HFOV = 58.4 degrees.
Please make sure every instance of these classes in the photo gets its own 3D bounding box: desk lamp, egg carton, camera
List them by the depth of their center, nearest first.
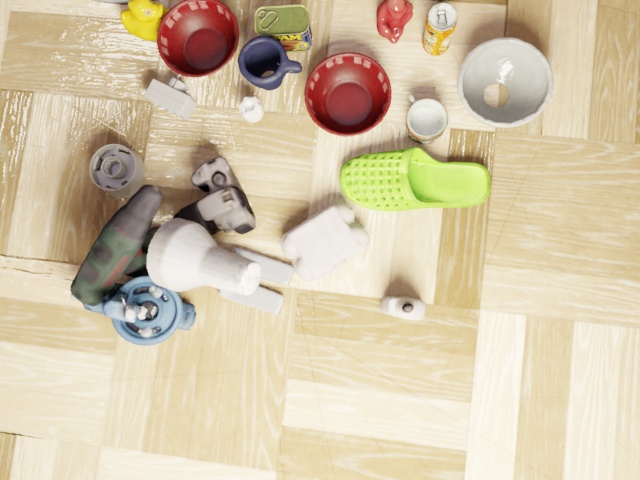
[{"bbox_3d":[-0.163,0.049,0.978,0.203,0.213,0.118,17,85,7],"label":"desk lamp"},{"bbox_3d":[0.010,0.004,1.041,0.150,0.069,0.107,-33,82,1],"label":"egg carton"},{"bbox_3d":[-0.206,-0.064,1.051,0.137,0.101,0.143,-26,82,2],"label":"camera"}]

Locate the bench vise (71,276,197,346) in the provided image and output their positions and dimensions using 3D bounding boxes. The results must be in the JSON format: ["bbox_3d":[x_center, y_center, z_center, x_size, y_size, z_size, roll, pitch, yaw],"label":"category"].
[{"bbox_3d":[-0.338,0.125,0.981,0.207,0.220,0.121,-5,83,4],"label":"bench vise"}]

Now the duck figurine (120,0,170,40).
[{"bbox_3d":[-0.342,-0.440,1.112,0.104,0.086,0.077,2,84,5],"label":"duck figurine"}]

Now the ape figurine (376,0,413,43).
[{"bbox_3d":[0.138,-0.424,1.066,0.078,0.092,0.076,-24,82,2],"label":"ape figurine"}]

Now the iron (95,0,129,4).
[{"bbox_3d":[-0.357,-0.543,1.096,0.258,0.141,0.118,-20,82,3],"label":"iron"}]

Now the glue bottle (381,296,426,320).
[{"bbox_3d":[0.143,0.114,0.965,0.078,0.173,0.037,7,84,6],"label":"glue bottle"}]

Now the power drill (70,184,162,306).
[{"bbox_3d":[-0.324,0.013,0.998,0.075,0.208,0.230,37,88,8],"label":"power drill"}]

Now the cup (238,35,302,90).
[{"bbox_3d":[-0.086,-0.319,1.072,0.117,0.095,0.092,10,85,6],"label":"cup"}]

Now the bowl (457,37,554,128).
[{"bbox_3d":[0.330,-0.276,1.042,0.167,0.075,0.167,-1,84,5],"label":"bowl"}]
